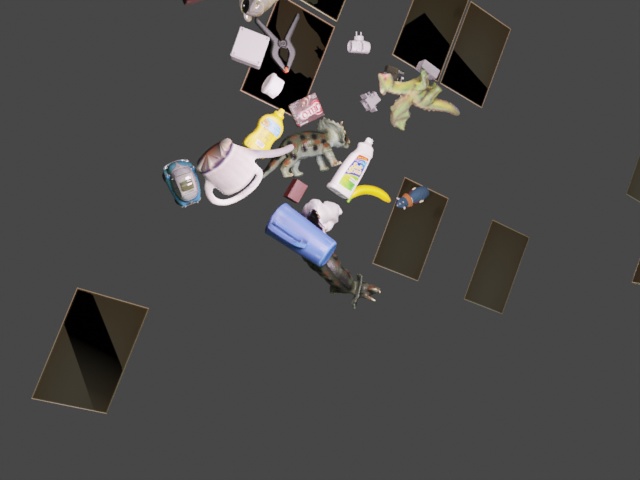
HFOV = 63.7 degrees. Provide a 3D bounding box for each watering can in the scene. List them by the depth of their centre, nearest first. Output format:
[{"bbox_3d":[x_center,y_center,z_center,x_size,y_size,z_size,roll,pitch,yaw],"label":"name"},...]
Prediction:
[{"bbox_3d":[-0.272,-0.264,1.768,0.347,0.106,0.221,-41,131,4],"label":"watering can"}]

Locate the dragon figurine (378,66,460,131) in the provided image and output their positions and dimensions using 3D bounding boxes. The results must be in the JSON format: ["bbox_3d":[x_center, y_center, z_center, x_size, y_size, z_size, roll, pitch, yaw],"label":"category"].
[{"bbox_3d":[0.378,-0.541,2.049,0.241,0.125,0.405,-43,127,14],"label":"dragon figurine"}]

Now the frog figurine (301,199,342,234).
[{"bbox_3d":[0.006,-0.098,1.948,0.136,0.121,0.162,54,39,-11],"label":"frog figurine"}]
